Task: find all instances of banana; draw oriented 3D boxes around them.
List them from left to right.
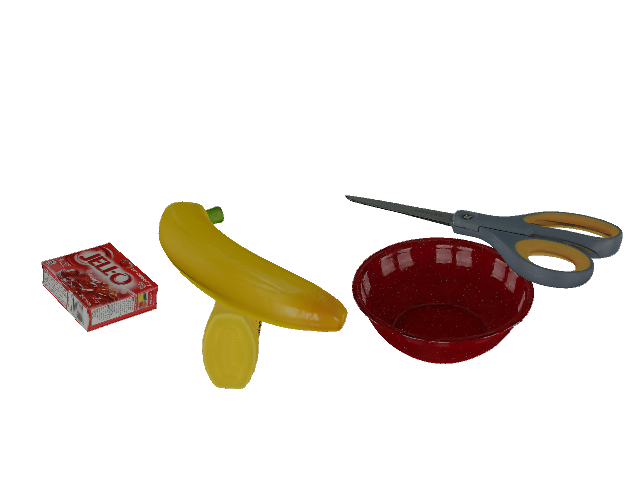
[{"bbox_3d":[-0.057,0.010,0.679,0.069,0.037,0.198,-11,27,-26],"label":"banana"}]

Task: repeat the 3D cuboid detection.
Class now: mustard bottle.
[{"bbox_3d":[-0.088,0.073,1.176,0.058,0.096,0.191,2,28,3],"label":"mustard bottle"}]

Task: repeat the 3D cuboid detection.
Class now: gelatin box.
[{"bbox_3d":[-0.204,0.040,0.982,0.073,0.030,0.089,-18,39,-36],"label":"gelatin box"}]

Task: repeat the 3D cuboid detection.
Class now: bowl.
[{"bbox_3d":[0.109,0.062,0.965,0.162,0.055,0.162,-1,33,1],"label":"bowl"}]

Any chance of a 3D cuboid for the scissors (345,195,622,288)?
[{"bbox_3d":[0.108,-0.002,0.750,0.202,0.016,0.096,5,30,11],"label":"scissors"}]
